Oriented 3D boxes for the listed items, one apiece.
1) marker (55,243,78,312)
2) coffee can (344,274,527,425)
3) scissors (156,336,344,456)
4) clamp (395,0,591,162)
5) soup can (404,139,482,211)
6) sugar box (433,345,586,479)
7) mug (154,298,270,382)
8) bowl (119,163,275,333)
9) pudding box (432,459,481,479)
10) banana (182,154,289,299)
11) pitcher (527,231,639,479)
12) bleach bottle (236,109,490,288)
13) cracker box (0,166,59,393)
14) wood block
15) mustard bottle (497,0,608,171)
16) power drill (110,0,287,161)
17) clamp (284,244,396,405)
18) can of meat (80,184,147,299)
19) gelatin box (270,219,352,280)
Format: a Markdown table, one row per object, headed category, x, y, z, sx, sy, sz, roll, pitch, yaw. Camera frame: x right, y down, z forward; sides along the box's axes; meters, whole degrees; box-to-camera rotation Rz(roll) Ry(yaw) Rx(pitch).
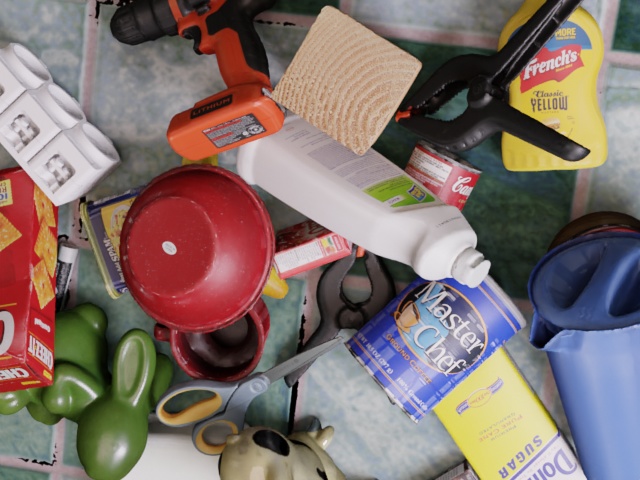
| category | x | y | z | sx | sy | sz | roll | pitch | yaw |
| --- | --- | --- | --- | --- | --- | --- | --- | --- | --- |
| marker | -0.275 | 0.063 | 1.108 | 0.020 | 0.020 | 0.121 | 18 | 101 | 4 |
| coffee can | 0.108 | 0.088 | 1.001 | 0.140 | 0.103 | 0.103 | -42 | 92 | 0 |
| scissors | -0.058 | 0.154 | 1.020 | 0.202 | 0.016 | 0.096 | -15 | 117 | 13 |
| clamp | 0.158 | -0.141 | 0.963 | 0.210 | 0.036 | 0.164 | -3 | 73 | 46 |
| soup can | 0.101 | -0.036 | 1.022 | 0.068 | 0.068 | 0.102 | 27 | 101 | 2 |
| sugar box | 0.183 | 0.189 | 1.059 | 0.093 | 0.048 | 0.176 | -34 | 92 | 11 |
| mug | -0.106 | 0.089 | 1.060 | 0.117 | 0.081 | 0.093 | -3 | 99 | 7 |
| bowl | -0.126 | 0.007 | 0.988 | 0.162 | 0.055 | 0.162 | -1 | 88 | 19 |
| pudding box | 0.144 | 0.292 | 1.083 | 0.090 | 0.039 | 0.113 | -34 | 93 | 12 |
| banana | -0.094 | -0.026 | 1.063 | 0.070 | 0.037 | 0.198 | -17 | 96 | 10 |
| pitcher | 0.282 | 0.116 | 0.963 | 0.149 | 0.145 | 0.243 | -6 | 126 | 20 |
| bleach bottle | 0.042 | -0.033 | 0.959 | 0.251 | 0.102 | 0.068 | 37 | 135 | 31 |
| cracker box | -0.343 | 0.042 | 1.034 | 0.164 | 0.072 | 0.213 | -9 | 61 | 8 |
| wood block | 0.031 | -0.142 | 0.943 | 0.091 | 0.206 | 0.090 | 32 | 101 | 1 |
| mustard bottle | 0.215 | -0.162 | 0.992 | 0.096 | 0.058 | 0.191 | -1 | 98 | 20 |
| power drill | -0.110 | -0.171 | 0.991 | 0.185 | 0.057 | 0.187 | -18 | 63 | 18 |
| clamp | 0.022 | 0.081 | 1.066 | 0.120 | 0.039 | 0.171 | -1 | 97 | 0 |
| can of meat | -0.181 | -0.003 | 1.068 | 0.084 | 0.057 | 0.102 | -18 | 96 | 8 |
| gelatin box | -0.007 | 0.001 | 1.030 | 0.073 | 0.089 | 0.030 | -20 | 104 | 9 |
